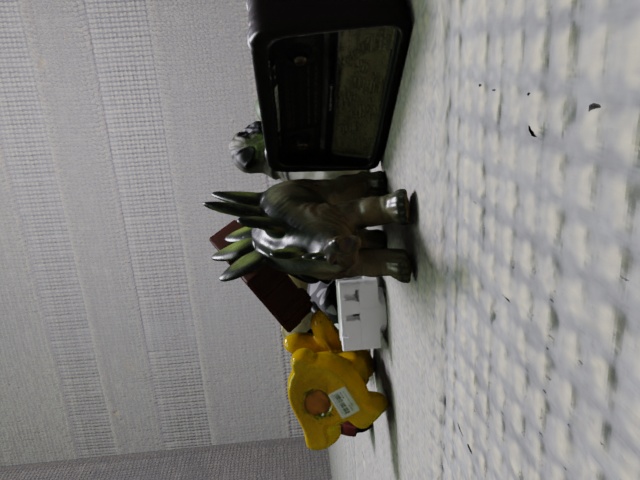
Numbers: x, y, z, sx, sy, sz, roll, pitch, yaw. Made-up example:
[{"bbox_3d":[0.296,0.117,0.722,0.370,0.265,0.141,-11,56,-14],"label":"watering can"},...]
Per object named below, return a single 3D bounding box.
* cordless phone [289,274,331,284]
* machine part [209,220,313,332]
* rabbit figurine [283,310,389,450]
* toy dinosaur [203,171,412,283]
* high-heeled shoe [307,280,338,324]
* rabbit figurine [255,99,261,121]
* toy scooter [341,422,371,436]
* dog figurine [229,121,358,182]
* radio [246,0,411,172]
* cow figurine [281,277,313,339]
[{"bbox_3d":[-0.002,-0.004,0.887,0.146,0.089,0.184,-59,4,1],"label":"cordless phone"},{"bbox_3d":[-0.084,0.049,0.775,0.179,0.056,0.179,47,171,10],"label":"machine part"},{"bbox_3d":[0.018,0.187,0.760,0.162,0.122,0.173,49,-156,10],"label":"rabbit figurine"},{"bbox_3d":[-0.022,-0.023,0.597,0.471,0.199,0.105,-127,36,-82],"label":"toy dinosaur"},{"bbox_3d":[0.026,0.121,0.907,0.248,0.086,0.145,105,168,-54],"label":"high-heeled shoe"},{"bbox_3d":[-0.062,-0.283,1.225,0.121,0.170,0.159,90,175,-65],"label":"rabbit figurine"},{"bbox_3d":[0.015,0.278,0.968,0.184,0.135,0.075,-102,10,-61],"label":"toy scooter"},{"bbox_3d":[-0.034,-0.102,0.765,0.172,0.191,0.121,-103,9,-62],"label":"dog figurine"},{"bbox_3d":[0.003,-0.152,0.526,0.229,0.131,0.073,92,174,-65],"label":"radio"},{"bbox_3d":[-0.039,0.108,1.062,0.127,0.086,0.195,13,-101,-51],"label":"cow figurine"}]
